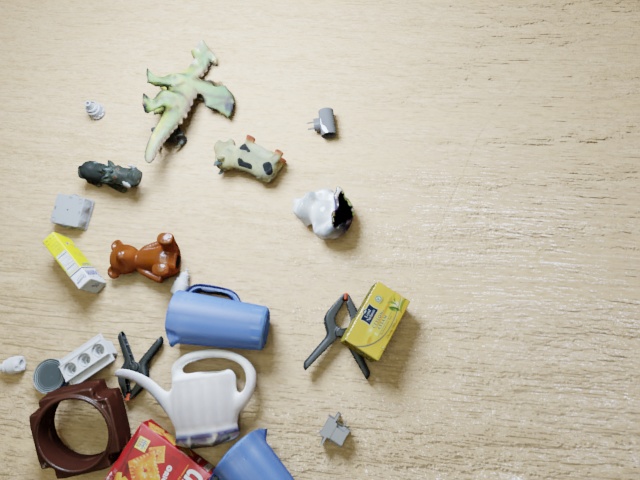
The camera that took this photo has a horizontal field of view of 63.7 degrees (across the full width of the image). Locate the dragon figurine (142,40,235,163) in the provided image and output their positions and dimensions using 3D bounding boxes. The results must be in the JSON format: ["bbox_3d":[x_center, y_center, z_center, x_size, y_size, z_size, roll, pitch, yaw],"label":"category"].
[{"bbox_3d":[-0.365,-0.395,1.467,0.243,0.120,0.417,-2,69,-5],"label":"dragon figurine"}]

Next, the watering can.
[{"bbox_3d":[-0.321,0.388,1.248,0.347,0.103,0.227,-8,76,3],"label":"watering can"}]

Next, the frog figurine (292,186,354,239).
[{"bbox_3d":[0.004,-0.069,1.365,0.159,0.122,0.138,-7,82,40],"label":"frog figurine"}]
